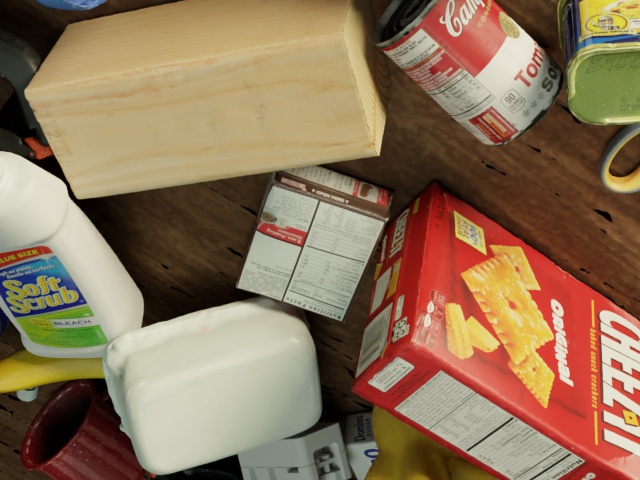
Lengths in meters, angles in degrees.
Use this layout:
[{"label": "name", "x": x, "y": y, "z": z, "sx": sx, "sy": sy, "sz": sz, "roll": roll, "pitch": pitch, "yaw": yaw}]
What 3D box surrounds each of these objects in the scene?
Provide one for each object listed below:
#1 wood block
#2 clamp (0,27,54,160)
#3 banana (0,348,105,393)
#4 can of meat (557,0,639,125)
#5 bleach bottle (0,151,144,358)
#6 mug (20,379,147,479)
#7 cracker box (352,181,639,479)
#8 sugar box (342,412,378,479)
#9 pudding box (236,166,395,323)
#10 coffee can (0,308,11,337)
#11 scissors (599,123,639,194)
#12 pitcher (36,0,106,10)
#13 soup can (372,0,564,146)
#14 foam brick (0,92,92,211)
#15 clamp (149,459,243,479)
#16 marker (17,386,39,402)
[{"label": "wood block", "x": -0.067, "y": -0.098, "z": 0.684, "sx": 0.206, "sy": 0.090, "sz": 0.090, "roll": -7, "pitch": 127, "yaw": 16}, {"label": "clamp", "x": -0.242, "y": -0.114, "z": 0.697, "sx": 0.120, "sy": 0.039, "sz": 0.171, "roll": -33, "pitch": 94, "yaw": 15}, {"label": "banana", "x": -0.176, "y": 0.112, "z": 0.890, "sx": 0.197, "sy": 0.069, "sz": 0.037, "roll": 13, "pitch": 155, "yaw": -6}, {"label": "can of meat", "x": 0.192, "y": -0.112, "z": 0.623, "sx": 0.102, "sy": 0.084, "sz": 0.057, "roll": -3, "pitch": 128, "yaw": 13}, {"label": "bleach bottle", "x": -0.204, "y": 0.008, "z": 0.753, "sx": 0.102, "sy": 0.068, "sz": 0.251, "roll": 0, "pitch": 153, "yaw": 9}, {"label": "mug", "x": -0.193, "y": 0.173, "z": 0.939, "sx": 0.117, "sy": 0.093, "sz": 0.081, "roll": -48, "pitch": 118, "yaw": -2}, {"label": "cracker box", "x": 0.136, "y": 0.080, "z": 0.738, "sx": 0.213, "sy": 0.164, "sz": 0.072, "roll": 32, "pitch": 130, "yaw": -14}, {"label": "sugar box", "x": 0.115, "y": 0.179, "z": 0.899, "sx": 0.176, "sy": 0.048, "sz": 0.093, "roll": -15, "pitch": 123, "yaw": 20}, {"label": "pudding box", "x": -0.005, "y": 0.001, "z": 0.785, "sx": 0.090, "sy": 0.039, "sz": 0.114, "roll": 18, "pitch": 131, "yaw": -4}, {"label": "coffee can", "x": -0.318, "y": 0.087, "z": 0.852, "sx": 0.103, "sy": 0.140, "sz": 0.103, "roll": 6, "pitch": 129, "yaw": 7}, {"label": "scissors", "x": 0.271, "y": -0.082, "z": 0.676, "sx": 0.096, "sy": 0.016, "sz": 0.202, "roll": 39, "pitch": 126, "yaw": -21}, {"label": "pitcher", "x": -0.134, "y": -0.196, "z": 0.519, "sx": 0.149, "sy": 0.242, "sz": 0.145, "roll": 43, "pitch": 127, "yaw": -15}, {"label": "soup can", "x": 0.091, "y": -0.113, "z": 0.654, "sx": 0.102, "sy": 0.068, "sz": 0.069, "roll": 39, "pitch": 126, "yaw": -20}, {"label": "foam brick", "x": -0.192, "y": -0.065, "z": 0.761, "sx": 0.051, "sy": 0.053, "sz": 0.078, "roll": 0, "pitch": 128, "yaw": 11}, {"label": "clamp", "x": -0.053, "y": 0.232, "z": 0.947, "sx": 0.210, "sy": 0.164, "sz": 0.036, "roll": 17, "pitch": 106, "yaw": 25}, {"label": "marker", "x": -0.247, "y": 0.095, "z": 0.923, "sx": 0.020, "sy": 0.020, "sz": 0.121, "roll": 18, "pitch": 130, "yaw": -3}]
